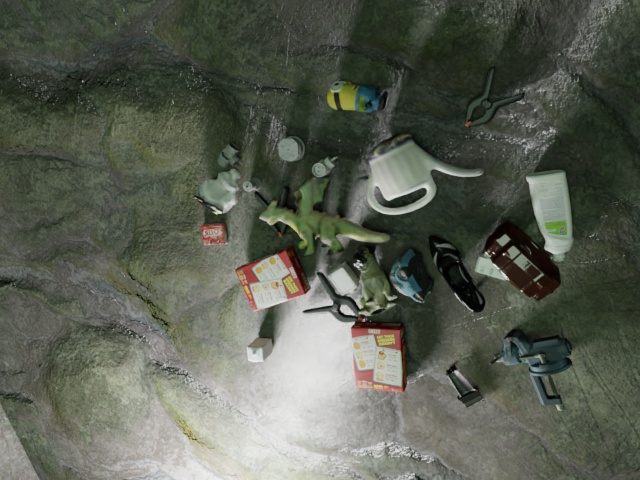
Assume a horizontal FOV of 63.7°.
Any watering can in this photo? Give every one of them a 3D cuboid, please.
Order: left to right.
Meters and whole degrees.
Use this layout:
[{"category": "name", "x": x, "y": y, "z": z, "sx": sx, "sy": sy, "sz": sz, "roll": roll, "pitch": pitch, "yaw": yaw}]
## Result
[{"category": "watering can", "x": 0.276, "y": -0.209, "z": 1.498, "sx": 0.344, "sy": 0.105, "sz": 0.224, "roll": -24, "pitch": 93, "yaw": 26}]

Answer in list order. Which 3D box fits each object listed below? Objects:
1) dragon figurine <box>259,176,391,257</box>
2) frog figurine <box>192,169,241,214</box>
[{"category": "dragon figurine", "x": 0.005, "y": -0.082, "z": 1.620, "sx": 0.409, "sy": 0.123, "sz": 0.241, "roll": -9, "pitch": 98, "yaw": 17}, {"category": "frog figurine", "x": -0.336, "y": -0.173, "z": 1.755, "sx": 0.138, "sy": 0.120, "sz": 0.161, "roll": 26, "pitch": 74, "yaw": 22}]
